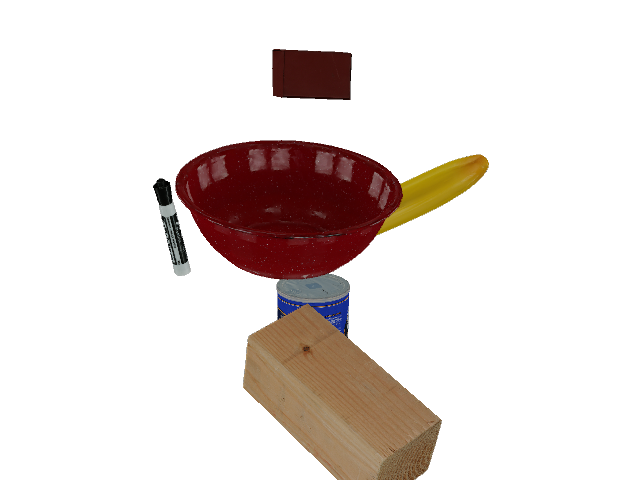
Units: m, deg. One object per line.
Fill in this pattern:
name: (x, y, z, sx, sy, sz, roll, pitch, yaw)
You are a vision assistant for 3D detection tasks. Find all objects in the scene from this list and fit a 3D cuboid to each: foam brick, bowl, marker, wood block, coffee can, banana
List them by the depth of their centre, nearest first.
bowl: (-0.023, -0.017, 0.768, 0.162, 0.055, 0.162, 2, 27, -1)
banana: (0.064, -0.030, 0.984, 0.198, 0.037, 0.069, -23, -1, 10)
wood block: (0.019, 0.173, 1.136, 0.090, 0.090, 0.206, -27, 52, -33)
foam brick: (-0.010, -0.180, 1.158, 0.078, 0.051, 0.053, 0, 11, -15)
marker: (-0.167, -0.015, 1.198, 0.020, 0.121, 0.020, -7, 31, 4)
coffee can: (-0.011, 0.127, 1.503, 0.103, 0.140, 0.103, 0, 19, 0)
